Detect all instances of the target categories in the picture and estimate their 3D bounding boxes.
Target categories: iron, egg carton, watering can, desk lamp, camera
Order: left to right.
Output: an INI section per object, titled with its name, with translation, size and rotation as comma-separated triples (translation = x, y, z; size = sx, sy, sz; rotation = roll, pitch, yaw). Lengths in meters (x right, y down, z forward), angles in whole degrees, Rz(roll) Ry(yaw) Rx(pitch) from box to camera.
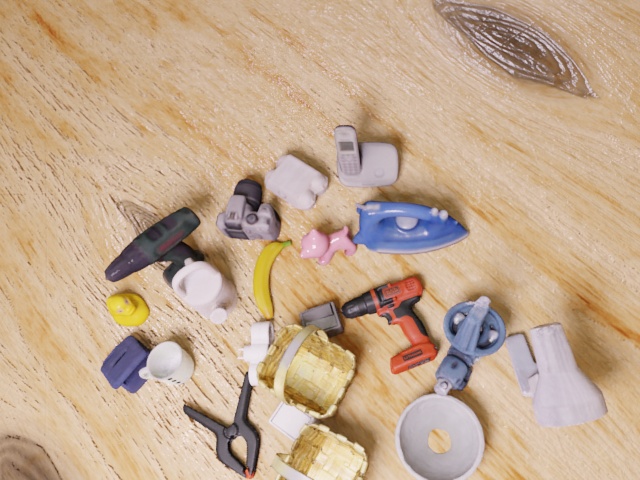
[watering can]
translation = -0.251, 0.106, 1.252
size = 0.172, 0.194, 0.101
rotation = 30, 76, 21
[camera]
translation = -0.167, -0.078, 1.366
size = 0.143, 0.101, 0.137
rotation = 4, 68, 13
[egg carton]
translation = -0.059, -0.140, 1.390
size = 0.150, 0.069, 0.107
rotation = 33, 76, 22
[iron]
translation = 0.198, -0.045, 1.260
size = 0.258, 0.142, 0.118
rotation = 2, 67, 12
[desk lamp]
translation = 0.423, 0.244, 1.051
size = 0.118, 0.214, 0.203
rotation = -15, 65, 5

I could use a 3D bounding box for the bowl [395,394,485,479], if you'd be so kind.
[bowl]
translation = 0.229, 0.387, 1.104
size = 0.167, 0.075, 0.167
rotation = -4, 66, 9

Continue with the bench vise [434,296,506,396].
[bench vise]
translation = 0.290, 0.199, 1.093
size = 0.121, 0.220, 0.207
rotation = 9, 69, 15

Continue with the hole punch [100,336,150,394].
[hole punch]
translation = -0.431, 0.274, 1.271
size = 0.101, 0.091, 0.109
rotation = 34, 77, 22

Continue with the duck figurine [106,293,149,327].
[duck figurine]
translation = -0.459, 0.154, 1.331
size = 0.104, 0.086, 0.077
rotation = 22, 73, 19

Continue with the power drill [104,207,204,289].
[power drill]
translation = -0.350, 0.037, 1.292
size = 0.075, 0.209, 0.230
rotation = 39, 79, 23

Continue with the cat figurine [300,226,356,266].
[cat figurine]
translation = 0.012, 0.005, 1.287
size = 0.128, 0.118, 0.067
rotation = -24, 64, 0

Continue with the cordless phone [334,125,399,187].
[cordless phone]
translation = 0.105, -0.200, 1.320
size = 0.147, 0.185, 0.094
rotation = -2, 67, 10
